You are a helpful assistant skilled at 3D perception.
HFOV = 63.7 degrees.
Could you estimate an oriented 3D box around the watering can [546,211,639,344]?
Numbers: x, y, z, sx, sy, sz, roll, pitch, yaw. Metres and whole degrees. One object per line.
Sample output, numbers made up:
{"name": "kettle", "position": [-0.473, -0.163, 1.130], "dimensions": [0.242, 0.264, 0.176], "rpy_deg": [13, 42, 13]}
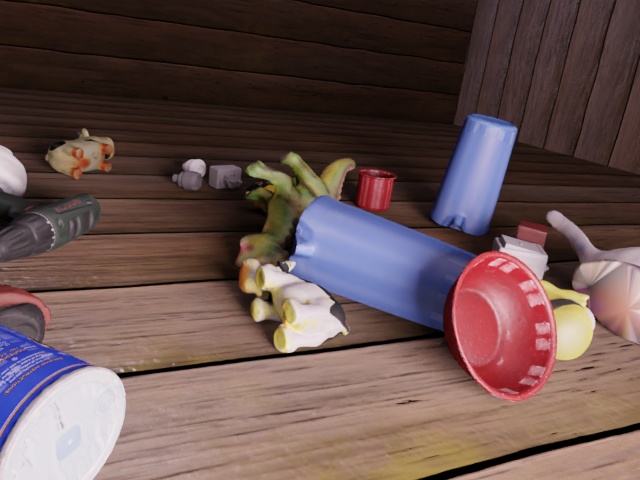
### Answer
{"name": "watering can", "position": [0.465, 0.052, 0.799], "dimensions": [0.225, 0.102, 0.352], "rpy_deg": [-9, 34, -39]}

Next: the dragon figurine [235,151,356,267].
{"name": "dragon figurine", "position": [0.003, -0.047, 0.926], "dimensions": [0.414, 0.246, 0.119], "rpy_deg": [-21, -29, -42]}

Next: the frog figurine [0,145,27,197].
{"name": "frog figurine", "position": [-0.577, -0.139, 0.893], "dimensions": [0.122, 0.157, 0.139], "rpy_deg": [5, 18, -12]}
